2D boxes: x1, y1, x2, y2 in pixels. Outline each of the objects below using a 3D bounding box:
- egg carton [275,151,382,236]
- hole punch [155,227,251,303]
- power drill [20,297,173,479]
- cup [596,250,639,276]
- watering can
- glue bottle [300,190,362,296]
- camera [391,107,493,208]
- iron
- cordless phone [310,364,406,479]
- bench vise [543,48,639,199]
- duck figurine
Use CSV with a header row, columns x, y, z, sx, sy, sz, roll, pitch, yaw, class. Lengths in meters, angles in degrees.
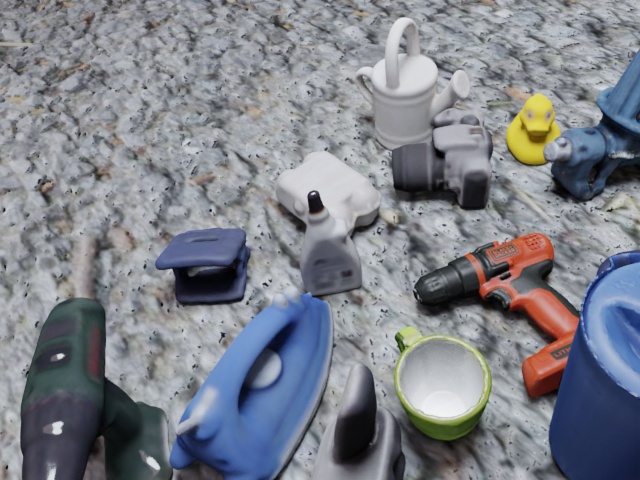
x,y,z,sx,sy,sz,roll,pitch,yaw,class
0.009,-0.062,0.813,0.107,0.069,0.150,-38,54,-20,egg carton
-0.154,0.020,0.761,0.108,0.091,0.101,-4,50,7,hole punch
-0.217,0.179,0.563,0.075,0.209,0.229,-19,50,-5,power drill
0.336,0.083,0.616,0.091,0.095,0.118,14,54,21,cup
0.134,-0.235,0.853,0.172,0.194,0.101,0,51,11,watering can
0.006,0.002,0.692,0.078,0.173,0.037,-10,50,3,glue bottle
0.170,-0.124,0.815,0.136,0.101,0.143,-3,50,8,camera
-0.062,0.133,0.617,0.118,0.142,0.259,18,56,23,iron
0.022,0.203,0.514,0.094,0.185,0.147,4,52,14,cordless phone
0.393,-0.158,0.724,0.208,0.220,0.121,-37,54,-19,bench vise
0.316,-0.175,0.840,0.077,0.086,0.104,3,51,13,duck figurine
